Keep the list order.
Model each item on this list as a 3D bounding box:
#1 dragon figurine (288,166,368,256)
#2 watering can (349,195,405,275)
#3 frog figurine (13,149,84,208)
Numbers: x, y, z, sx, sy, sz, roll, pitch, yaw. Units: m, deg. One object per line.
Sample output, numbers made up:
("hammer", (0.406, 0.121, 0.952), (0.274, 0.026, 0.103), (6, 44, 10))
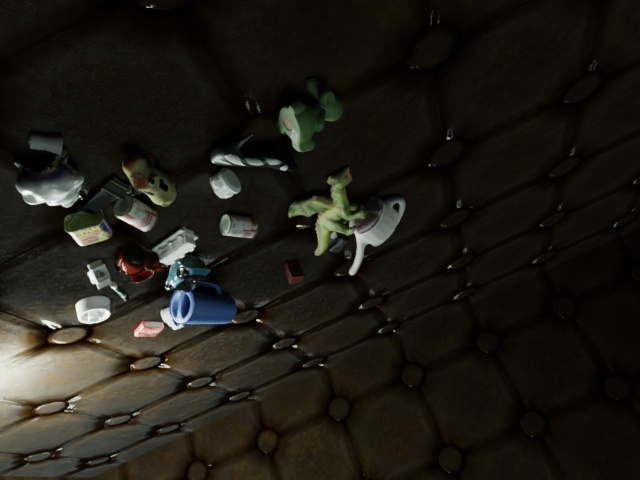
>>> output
("dragon figurine", (0.005, -0.088, 1.740), (0.241, 0.125, 0.402), (20, 130, -26))
("watering can", (0.180, -0.028, 1.865), (0.347, 0.105, 0.222), (-53, 142, 4))
("frog figurine", (-0.622, -0.122, 1.204), (0.139, 0.124, 0.155), (-31, 143, -26))
